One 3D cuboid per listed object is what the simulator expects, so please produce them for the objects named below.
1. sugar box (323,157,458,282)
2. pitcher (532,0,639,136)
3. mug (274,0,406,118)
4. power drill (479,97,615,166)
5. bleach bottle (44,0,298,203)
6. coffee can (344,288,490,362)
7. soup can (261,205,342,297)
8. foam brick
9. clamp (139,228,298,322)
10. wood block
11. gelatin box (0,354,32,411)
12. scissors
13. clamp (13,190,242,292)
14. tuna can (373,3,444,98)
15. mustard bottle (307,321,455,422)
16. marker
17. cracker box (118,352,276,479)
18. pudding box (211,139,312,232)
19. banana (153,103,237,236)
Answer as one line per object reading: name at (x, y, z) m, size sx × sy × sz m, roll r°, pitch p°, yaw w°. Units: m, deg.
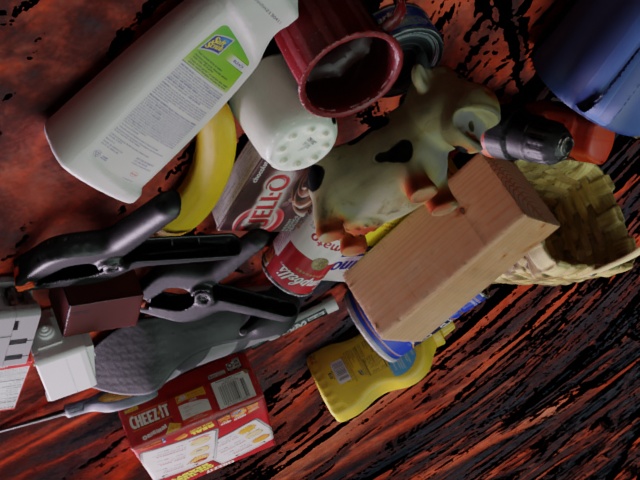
sugar box at (0.068, -0.022, 1.161) m, size 0.093 × 0.048 × 0.176 m, roll 5°, pitch 135°, yaw -41°
pitcher at (0.313, -0.219, 0.973) m, size 0.144 × 0.149 × 0.243 m, roll 1°, pitch 135°, yaw -37°
mug at (0.019, -0.170, 0.882) m, size 0.117 × 0.081 × 0.093 m, roll -40°, pitch 145°, yaw 20°
power drill at (0.205, -0.107, 1.038) m, size 0.187 × 0.185 × 0.057 m, roll 0°, pitch 107°, yaw -43°
bleach bottle at (-0.101, -0.139, 0.860) m, size 0.251 × 0.068 × 0.102 m, roll -39°, pitch 147°, yaw 14°
coffee can at (0.114, 0.065, 1.264) m, size 0.140 × 0.103 × 0.102 m, roll -36°, pitch 147°, yaw 14°
soup can at (-0.007, 0.001, 1.120) m, size 0.068 × 0.068 × 0.102 m, roll 6°, pitch 134°, yaw -41°
foam brick at (-0.222, 0.056, 1.058) m, size 0.078 × 0.051 × 0.053 m, roll -7°, pitch 142°, yaw -29°
clamp at (-0.113, 0.040, 1.084) m, size 0.171 × 0.039 × 0.120 m, roll -4°, pitch 125°, yaw 4°
wood block at (0.137, 0.012, 1.134) m, size 0.206 × 0.091 × 0.090 m, roll -43°, pitch 152°, yaw 24°
gelatin box at (-0.348, 0.146, 1.114) m, size 0.073 × 0.030 × 0.089 m, roll -4°, pitch 141°, yaw -34°
scissors at (-0.268, 0.185, 1.229) m, size 0.202 × 0.016 × 0.096 m, roll -14°, pitch -168°, yaw 22°
clamp at (-0.183, 0.011, 0.990) m, size 0.210 × 0.036 × 0.164 m, roll -17°, pitch 160°, yaw 19°
tuna can at (0.068, -0.169, 0.963) m, size 0.086 × 0.034 × 0.086 m, roll -19°, pitch 147°, yaw -13°
mustard bottle at (0.085, 0.149, 1.370) m, size 0.191 × 0.096 × 0.058 m, roll -28°, pitch 147°, yaw 1°
marker at (-0.035, 0.101, 1.286) m, size 0.121 × 0.020 × 0.020 m, roll -25°, pitch 148°, yaw -2°
cracker box at (-0.147, 0.227, 1.315) m, size 0.164 × 0.072 × 0.214 m, roll -21°, pitch 156°, yaw -8°
pudding box at (-0.045, -0.055, 1.039) m, size 0.089 × 0.039 × 0.114 m, roll 0°, pitch 139°, yaw -36°
banana at (-0.116, -0.060, 0.983) m, size 0.069 × 0.037 × 0.198 m, roll 1°, pitch 138°, yaw -38°
